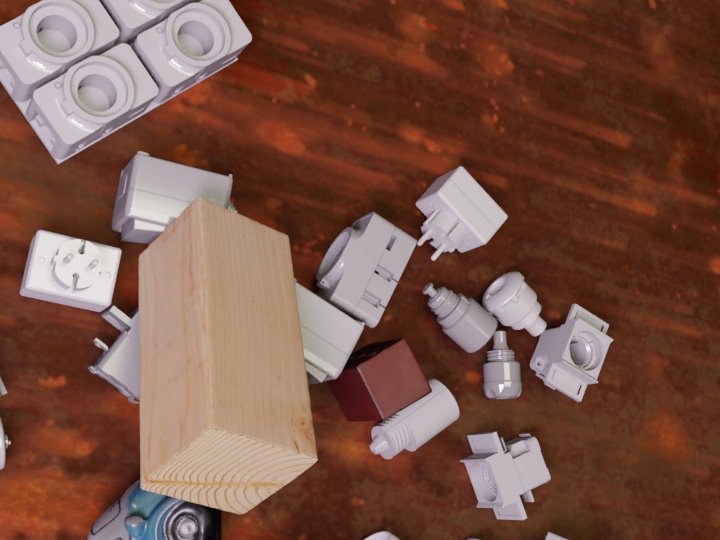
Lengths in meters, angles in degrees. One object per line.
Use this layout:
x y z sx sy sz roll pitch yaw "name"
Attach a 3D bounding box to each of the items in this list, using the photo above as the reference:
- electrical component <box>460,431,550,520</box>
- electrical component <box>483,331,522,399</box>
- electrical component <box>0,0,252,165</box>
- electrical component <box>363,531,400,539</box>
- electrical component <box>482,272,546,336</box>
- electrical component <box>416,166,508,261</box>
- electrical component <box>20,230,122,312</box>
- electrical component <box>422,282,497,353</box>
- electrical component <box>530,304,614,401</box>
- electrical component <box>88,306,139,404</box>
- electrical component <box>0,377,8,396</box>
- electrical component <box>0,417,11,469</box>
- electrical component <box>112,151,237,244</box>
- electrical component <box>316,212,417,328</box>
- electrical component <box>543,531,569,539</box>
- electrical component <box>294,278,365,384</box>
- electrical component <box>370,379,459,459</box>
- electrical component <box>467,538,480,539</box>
0.133 0.180 0.968 0.064 0.042 0.081 -19 89 -30 "electrical component"
0.130 0.087 0.988 0.035 0.035 0.061 4 77 -23 "electrical component"
-0.194 -0.183 0.878 0.186 0.060 0.105 -36 96 -25 "electrical component"
0.021 0.256 0.895 0.078 0.058 0.057 -39 100 -25 "electrical component"
0.148 0.036 1.000 0.062 0.048 0.048 44 66 -18 "electrical component"
0.082 -0.042 0.983 0.065 0.047 0.076 46 66 -10 "electrical component"
-0.219 -0.002 0.824 0.066 0.077 0.047 14 75 -21 "electrical component"
0.089 0.041 0.974 0.078 0.040 0.040 41 67 -12 "electrical component"
0.194 0.078 1.001 0.042 0.064 0.081 32 69 -17 "electrical component"
-0.176 0.067 0.851 0.081 0.042 0.063 40 70 -13 "electrical component"
-0.315 0.049 0.778 0.063 0.079 0.121 -25 91 -4 "electrical component"
-0.295 0.130 0.786 0.078 0.040 0.040 -4 82 -25 "electrical component"
-0.147 -0.049 0.873 0.096 0.062 0.061 13 75 -21 "electrical component"
0.000 0.000 0.936 0.056 0.050 0.089 32 69 -16 "electrical component"
0.170 0.298 0.946 0.063 0.078 0.121 21 70 11 "electrical component"
-0.057 0.050 0.895 0.096 0.062 0.061 34 69 -15 "electrical component"
0.042 0.134 0.934 0.081 0.043 0.043 -32 94 -25 "electrical component"
0.101 0.268 0.941 0.035 0.035 0.061 24 74 -18 "electrical component"
